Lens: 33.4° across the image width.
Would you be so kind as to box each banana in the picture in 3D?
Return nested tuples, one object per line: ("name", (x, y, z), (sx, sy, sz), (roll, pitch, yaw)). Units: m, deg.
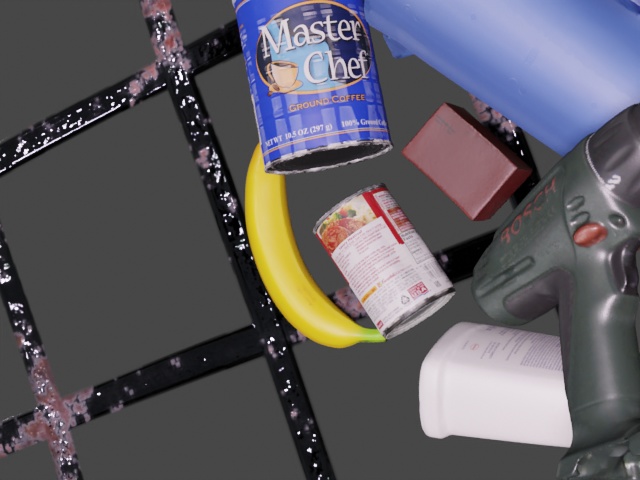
("banana", (-0.019, 0.014, 0.876), (0.069, 0.037, 0.198), (-32, 78, 5))

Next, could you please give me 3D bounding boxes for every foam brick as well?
("foam brick", (0.111, -0.059, 0.801), (0.078, 0.051, 0.053), (46, 108, 18))

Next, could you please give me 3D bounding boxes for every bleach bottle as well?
("bleach bottle", (0.202, 0.110, 0.731), (0.251, 0.102, 0.068), (6, 111, 26))

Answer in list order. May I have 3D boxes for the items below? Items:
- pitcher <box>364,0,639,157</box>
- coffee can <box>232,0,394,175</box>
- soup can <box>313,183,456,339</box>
("pitcher", (0.162, -0.145, 0.731), (0.243, 0.149, 0.145), (40, 86, 16))
("coffee can", (-0.006, -0.130, 0.828), (0.103, 0.102, 0.140), (-13, 85, 25))
("soup can", (0.050, 0.016, 0.823), (0.069, 0.068, 0.102), (-38, 76, 21))
